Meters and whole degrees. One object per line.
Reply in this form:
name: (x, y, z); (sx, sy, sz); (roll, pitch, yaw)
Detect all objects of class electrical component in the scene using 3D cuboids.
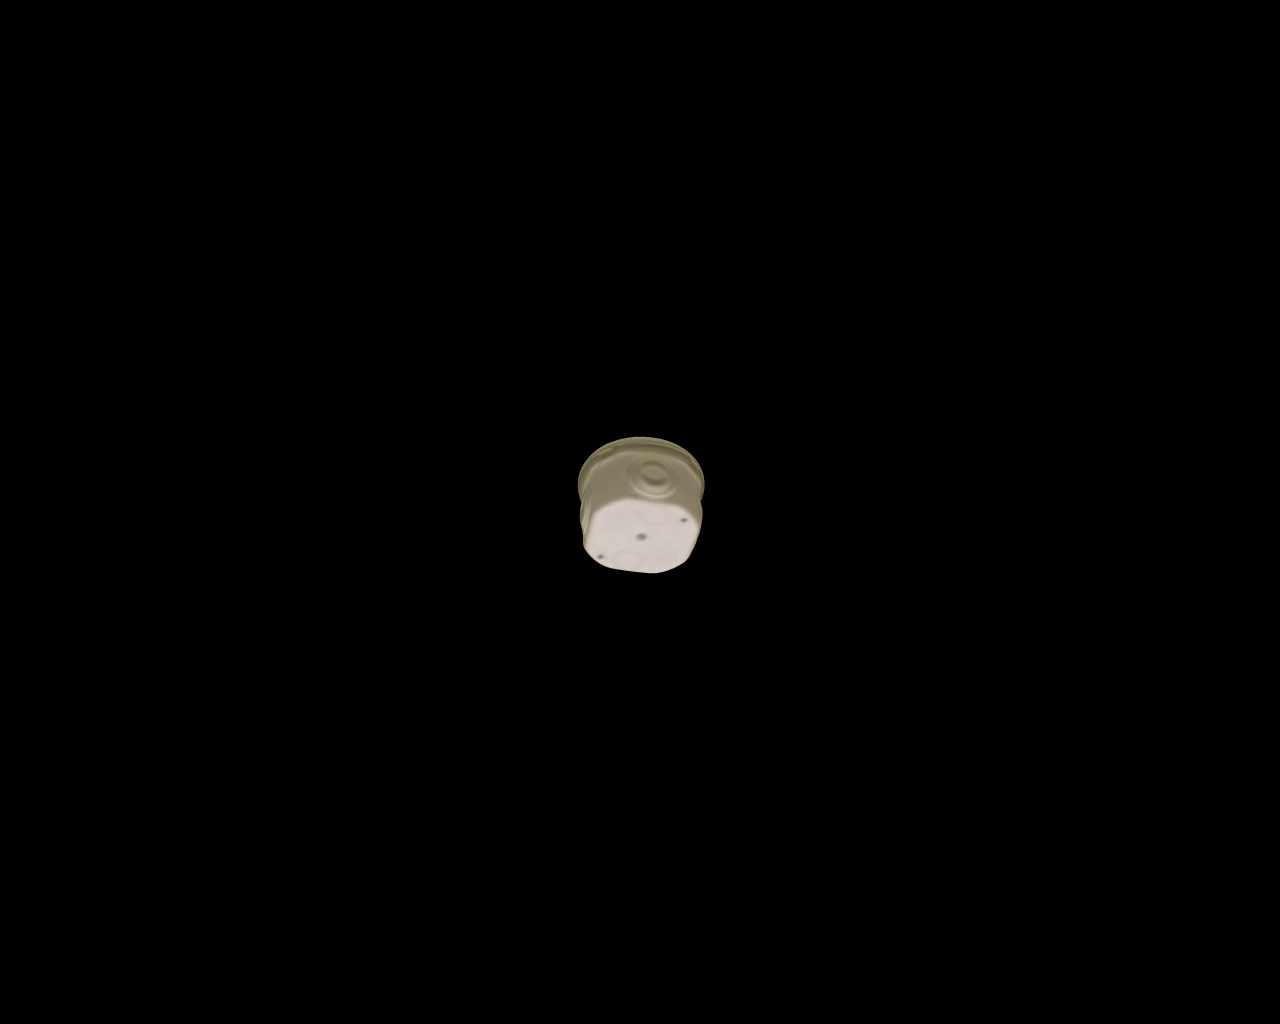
electrical component: (0.001, -0.003, 0.650); (0.080, 0.051, 0.080); (0, -43, 0)
